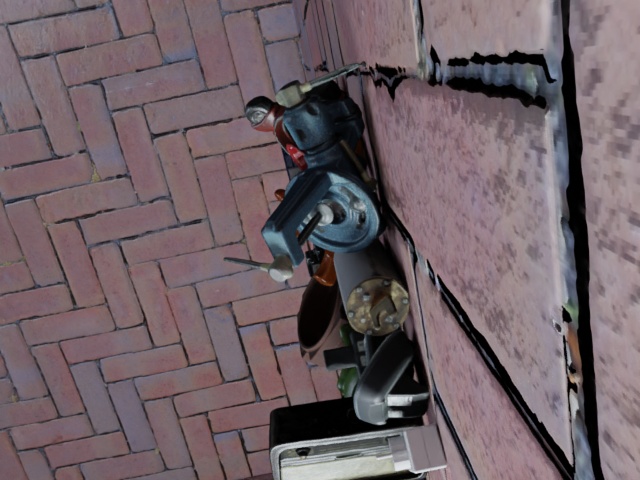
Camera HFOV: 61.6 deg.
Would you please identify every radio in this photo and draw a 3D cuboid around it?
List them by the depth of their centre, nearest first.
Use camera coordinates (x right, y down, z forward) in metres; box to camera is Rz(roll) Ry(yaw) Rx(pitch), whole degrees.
[{"bbox_3d":[0.040,0.300,0.793,0.073,0.230,0.130,-102,5,-57],"label":"radio"}]

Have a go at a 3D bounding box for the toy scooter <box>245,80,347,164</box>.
[{"bbox_3d":[-0.027,-0.192,0.909,0.135,0.184,0.075,62,-146,-35],"label":"toy scooter"}]

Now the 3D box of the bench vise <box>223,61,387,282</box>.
[{"bbox_3d":[-0.004,-0.057,0.607,0.241,0.129,0.223,-56,-43,-42],"label":"bench vise"}]

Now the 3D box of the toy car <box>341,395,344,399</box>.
[{"bbox_3d":[0.088,0.278,0.978,0.202,0.074,0.056,-53,-31,-59],"label":"toy car"}]

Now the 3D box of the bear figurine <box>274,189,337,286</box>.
[{"bbox_3d":[-0.001,-0.007,0.950,0.195,0.120,0.132,31,-108,-38],"label":"bear figurine"}]

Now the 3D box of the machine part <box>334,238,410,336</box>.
[{"bbox_3d":[0.061,0.051,0.692,0.243,0.079,0.079,-104,2,-71],"label":"machine part"}]

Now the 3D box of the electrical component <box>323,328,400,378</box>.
[{"bbox_3d":[0.067,0.172,0.783,0.047,0.119,0.075,78,178,-61],"label":"electrical component"}]

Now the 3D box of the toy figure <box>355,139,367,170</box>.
[{"bbox_3d":[0.033,-0.134,0.765,0.064,0.058,0.154,53,-164,-53],"label":"toy figure"}]

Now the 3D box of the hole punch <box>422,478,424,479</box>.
[{"bbox_3d":[0.136,0.367,0.915,0.116,0.092,0.142,46,169,14],"label":"hole punch"}]

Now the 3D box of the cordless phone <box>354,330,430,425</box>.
[{"bbox_3d":[0.078,0.133,0.696,0.146,0.089,0.184,76,-174,-58],"label":"cordless phone"}]

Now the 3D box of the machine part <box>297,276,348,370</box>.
[{"bbox_3d":[0.030,0.144,1.096,0.201,0.087,0.202,-58,23,30],"label":"machine part"}]

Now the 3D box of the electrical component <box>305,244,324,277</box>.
[{"bbox_3d":[0.036,0.043,1.214,0.058,0.134,0.114,-103,3,-56],"label":"electrical component"}]

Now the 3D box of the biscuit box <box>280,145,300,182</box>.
[{"bbox_3d":[-0.042,-0.165,1.031,0.063,0.059,0.202,-101,-2,-81],"label":"biscuit box"}]

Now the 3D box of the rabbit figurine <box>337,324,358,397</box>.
[{"bbox_3d":[0.074,0.212,0.903,0.170,0.121,0.159,-110,10,-74],"label":"rabbit figurine"}]
